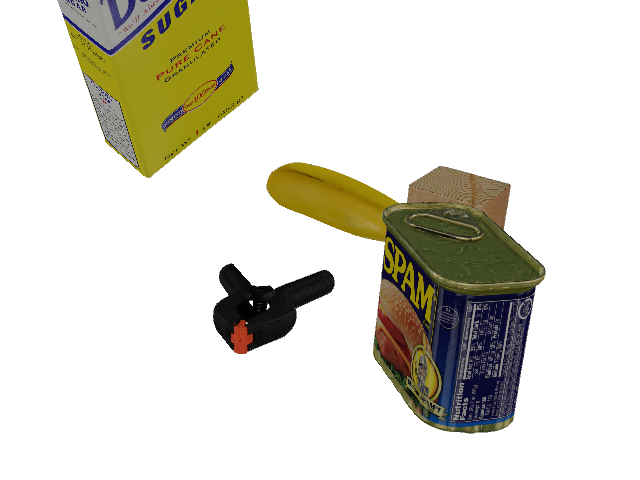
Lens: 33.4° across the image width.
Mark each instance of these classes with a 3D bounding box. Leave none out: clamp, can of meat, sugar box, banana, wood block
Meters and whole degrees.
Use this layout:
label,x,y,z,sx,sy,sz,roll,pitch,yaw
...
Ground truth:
label,x,y,z,sx,sy,sz,roll,pitch,yaw
clamp,-0.067,0.061,1.046,0.120,0.039,0.171,1,17,20
can of meat,0.065,0.037,0.543,0.057,0.084,0.102,-3,24,-17
sugar box,-0.083,-0.117,0.559,0.048,0.093,0.176,41,-20,19
banana,0.005,-0.028,0.795,0.069,0.037,0.198,41,-11,-39
wood block,0.145,0.033,1.210,0.090,0.206,0.090,17,26,25
